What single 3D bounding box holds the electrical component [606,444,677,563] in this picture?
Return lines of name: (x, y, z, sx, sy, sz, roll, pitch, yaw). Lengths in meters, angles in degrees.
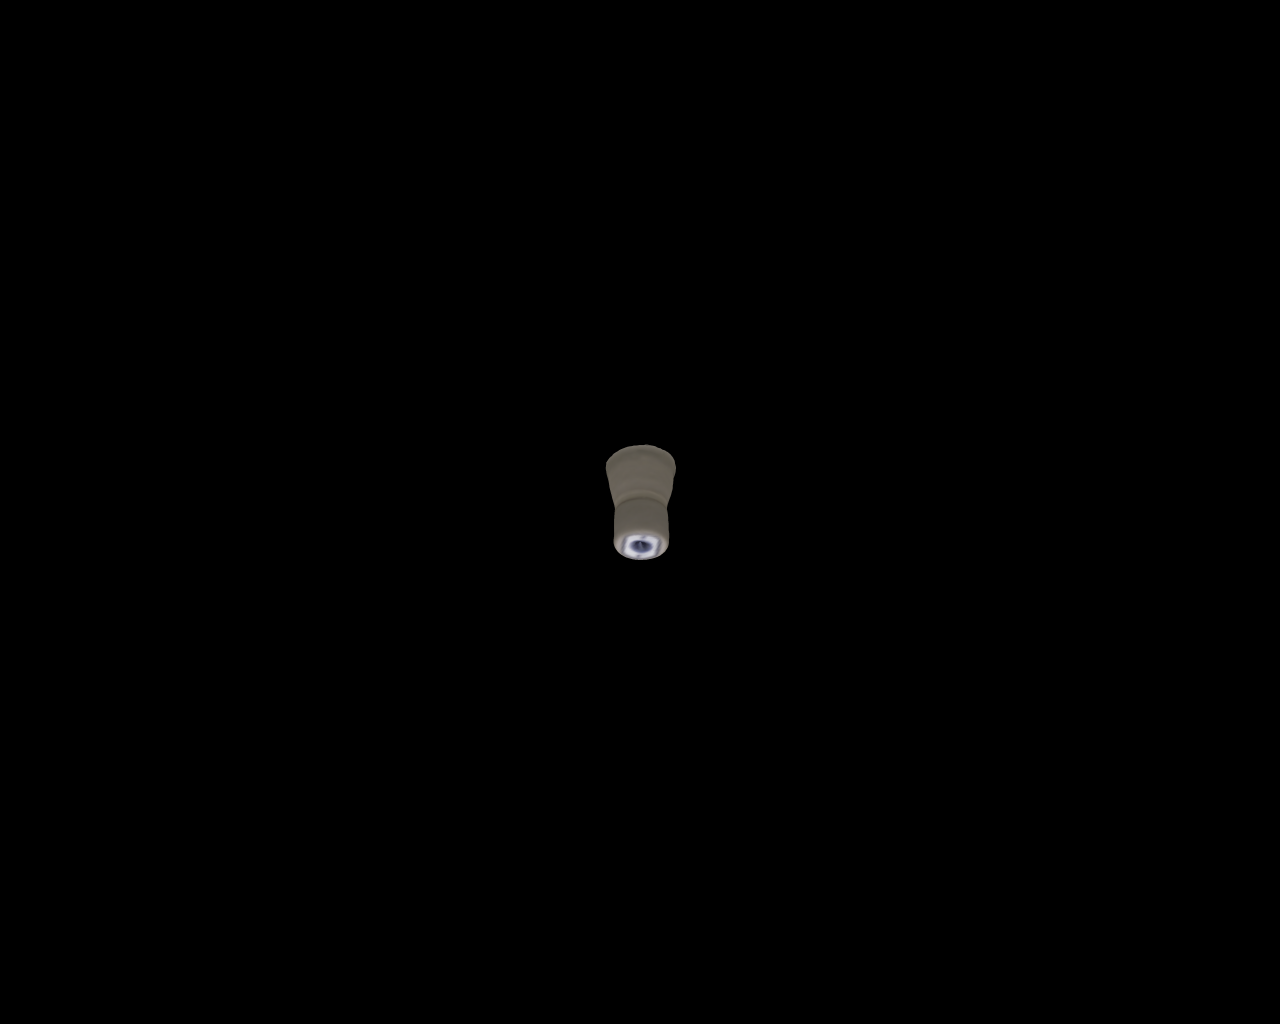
electrical component: (0.001, -0.003, 0.650, 0.044, 0.065, 0.044, 0, -37, 0)
